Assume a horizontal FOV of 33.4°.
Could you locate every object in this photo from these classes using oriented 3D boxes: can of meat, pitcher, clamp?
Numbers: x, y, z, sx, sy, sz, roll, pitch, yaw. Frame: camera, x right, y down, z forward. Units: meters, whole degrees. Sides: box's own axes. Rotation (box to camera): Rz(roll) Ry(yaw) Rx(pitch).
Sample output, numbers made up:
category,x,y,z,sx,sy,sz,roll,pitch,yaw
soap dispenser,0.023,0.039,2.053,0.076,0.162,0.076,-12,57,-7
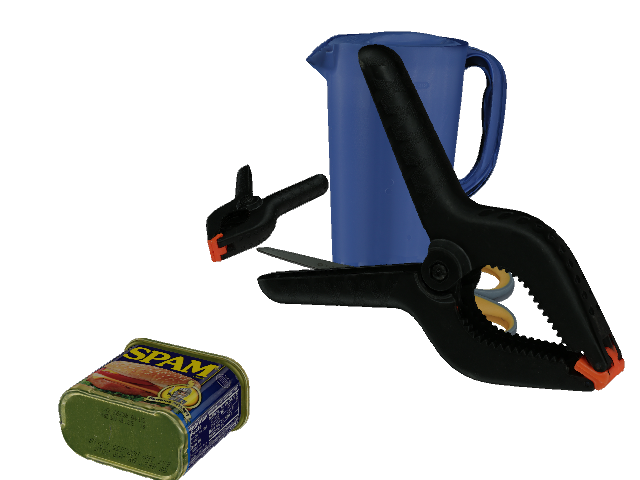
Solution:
category,x,y,z,sx,sy,sz,roll,pitch,yaw
can of meat,-0.112,0.113,0.717,0.102,0.057,0.083,10,22,22
pitcher,0.079,-0.076,1.020,0.149,0.243,0.144,13,20,37
clamp,-0.067,-0.034,1.211,0.120,0.039,0.171,-2,36,25
clamp,0.069,0.003,0.565,0.210,0.165,0.036,29,26,25

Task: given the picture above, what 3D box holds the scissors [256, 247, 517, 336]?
category,x,y,z,sx,sy,sz,roll,pitch,yaw
scissors,0.061,0.022,0.812,0.202,0.016,0.096,24,42,19
